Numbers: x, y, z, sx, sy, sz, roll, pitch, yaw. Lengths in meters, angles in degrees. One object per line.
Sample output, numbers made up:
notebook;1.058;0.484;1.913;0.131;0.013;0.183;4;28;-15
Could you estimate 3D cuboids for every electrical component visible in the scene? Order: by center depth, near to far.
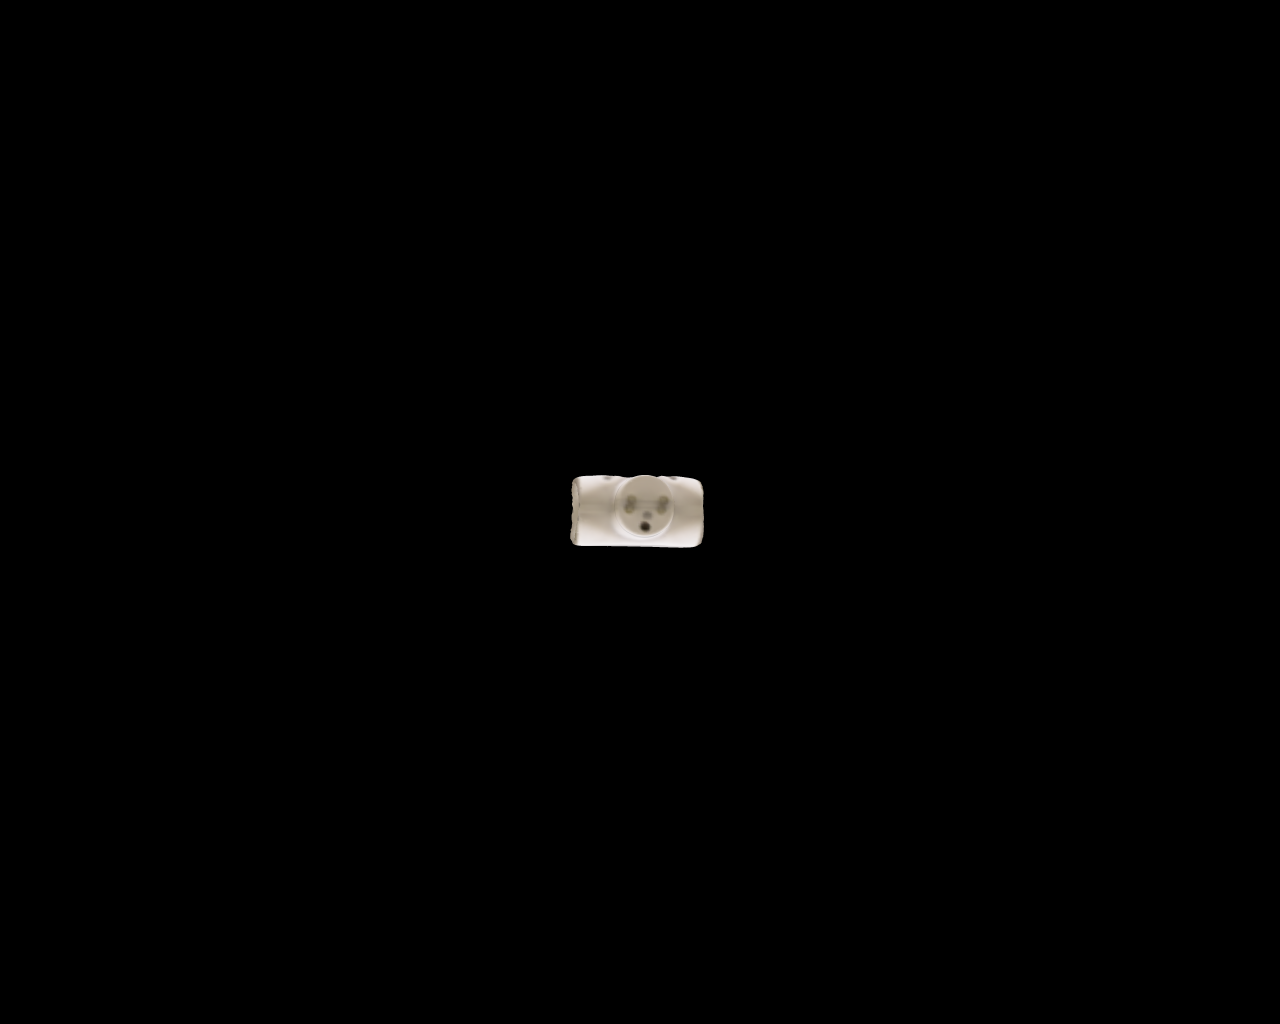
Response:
electrical component;0.001;-0.003;0.650;0.077;0.044;0.079;1;-7;-9
